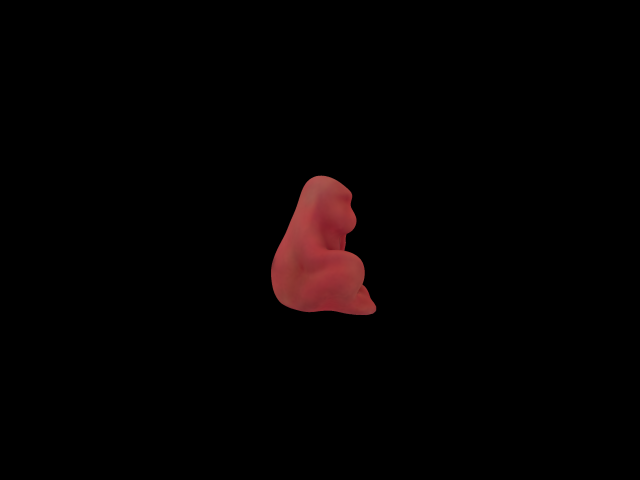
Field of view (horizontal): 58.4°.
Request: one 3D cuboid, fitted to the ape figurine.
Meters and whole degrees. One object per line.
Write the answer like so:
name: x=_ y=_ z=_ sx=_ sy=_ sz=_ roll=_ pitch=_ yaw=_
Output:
ape figurine: x=0.004 y=0.001 z=0.400 sx=0.076 sy=0.092 sz=0.078 roll=2 pitch=11 yaw=12
